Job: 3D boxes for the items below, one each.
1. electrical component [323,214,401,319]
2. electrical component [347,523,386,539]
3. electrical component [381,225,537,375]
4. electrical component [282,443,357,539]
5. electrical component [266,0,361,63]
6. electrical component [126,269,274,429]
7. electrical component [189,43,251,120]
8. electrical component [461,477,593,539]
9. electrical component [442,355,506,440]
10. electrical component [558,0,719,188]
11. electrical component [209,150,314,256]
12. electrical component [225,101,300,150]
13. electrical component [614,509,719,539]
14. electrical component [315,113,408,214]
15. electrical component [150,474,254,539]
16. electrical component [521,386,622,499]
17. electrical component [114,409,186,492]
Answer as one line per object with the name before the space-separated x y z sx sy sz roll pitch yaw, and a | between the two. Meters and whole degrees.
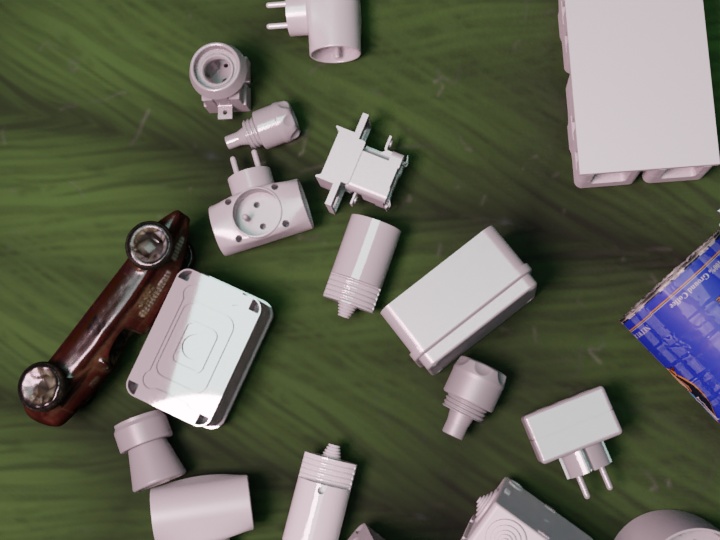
electrical component | 0.000 0.000 0.872 0.043 0.043 0.081 19 85 8
electrical component | 0.009 0.248 0.799 0.057 0.113 0.078 40 87 -9
electrical component | 0.079 0.026 0.843 0.113 0.078 0.057 -38 78 0
electrical component | -0.030 0.178 0.850 0.043 0.043 0.081 14 83 7
electrical component | -0.040 -0.216 0.906 0.079 0.044 0.077 -3 82 5
electrical component | -0.127 0.064 0.869 0.078 0.057 0.113 24 85 8
electrical component | -0.115 -0.161 0.900 0.048 0.055 0.066 -2 82 6
electrical component | 0.127 0.205 0.804 0.100 0.100 0.048 35 100 9
electrical component | 0.086 0.102 0.849 0.043 0.043 0.062 25 87 9
electrical component | 0.219 -0.164 0.864 0.105 0.060 0.186 -4 82 5
electrical component | -0.086 -0.060 0.889 0.077 0.044 0.079 -18 80 3
electrical component | -0.083 -0.117 0.901 0.061 0.035 0.035 -20 81 5
electrical component | 0.245 0.235 0.816 0.099 0.064 0.099 0 87 -7
electrical component | 0.003 -0.082 0.884 0.064 0.042 0.081 22 85 7
electrical component | -0.123 0.207 0.854 0.077 0.043 0.079 -7 99 -6
electrical component | 0.170 0.137 0.833 0.066 0.047 0.076 -22 80 2
electrical component | -0.170 0.146 0.868 0.045 0.045 0.055 -22 80 2
